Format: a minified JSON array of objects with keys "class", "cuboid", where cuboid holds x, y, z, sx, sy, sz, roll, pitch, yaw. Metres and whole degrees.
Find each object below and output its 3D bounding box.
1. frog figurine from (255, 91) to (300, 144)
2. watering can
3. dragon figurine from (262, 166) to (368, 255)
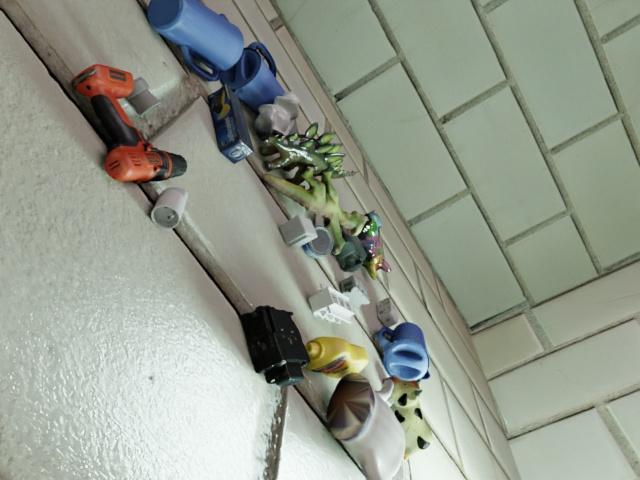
[{"class":"frog figurine","cuboid":[-0.124,-0.362,1.501,0.122,0.161,0.136,-5,-16,38]},{"class":"watering can","cuboid":[0.106,0.364,1.067,0.103,0.221,0.355,-28,22,17]},{"class":"dragon figurine","cuboid":[0.004,-0.074,1.472,0.120,0.245,0.411,-35,-18,33]}]
